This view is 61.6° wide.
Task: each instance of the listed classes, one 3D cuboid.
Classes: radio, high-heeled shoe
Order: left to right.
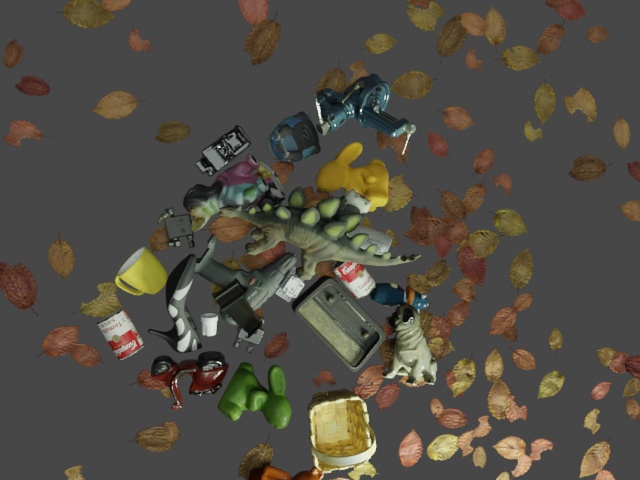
[{"bbox_3d":[-0.299,0.156,1.256,0.145,0.086,0.248,22,107,-32],"label":"high-heeled shoe"},{"bbox_3d":[0.050,0.205,1.356,0.131,0.073,0.229,-44,101,-5],"label":"radio"}]

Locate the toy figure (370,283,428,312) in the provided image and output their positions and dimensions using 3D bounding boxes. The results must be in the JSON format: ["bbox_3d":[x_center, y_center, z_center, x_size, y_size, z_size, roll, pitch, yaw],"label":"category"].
[{"bbox_3d":[0.208,0.145,1.392,0.154,0.064,0.058,12,53,-17],"label":"toy figure"}]

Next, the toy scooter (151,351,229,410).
[{"bbox_3d":[-0.311,0.341,1.295,0.184,0.075,0.135,-2,99,-10],"label":"toy scooter"}]

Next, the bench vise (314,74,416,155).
[{"bbox_3d":[0.111,-0.301,1.275,0.241,0.128,0.224,35,54,25],"label":"bench vise"}]

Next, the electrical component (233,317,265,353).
[{"bbox_3d":[-0.176,0.232,1.339,0.063,0.021,0.094,24,90,-11],"label":"electrical component"}]

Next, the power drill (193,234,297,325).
[{"bbox_3d":[-0.197,0.074,1.301,0.207,0.086,0.232,37,89,-19],"label":"power drill"}]

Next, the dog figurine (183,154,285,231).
[{"bbox_3d":[-0.211,-0.098,1.260,0.219,0.191,0.108,-27,70,13],"label":"dog figurine"}]

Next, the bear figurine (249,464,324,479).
[{"bbox_3d":[-0.082,0.631,1.337,0.196,0.132,0.120,7,95,-6],"label":"bear figurine"}]

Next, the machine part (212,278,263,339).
[{"bbox_3d":[-0.185,0.162,1.260,0.084,0.039,0.138,-34,103,-10],"label":"machine part"}]

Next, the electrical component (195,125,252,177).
[{"bbox_3d":[-0.228,-0.202,1.250,0.134,0.115,0.058,-39,98,-8],"label":"electrical component"}]

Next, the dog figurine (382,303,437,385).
[{"bbox_3d":[0.247,0.263,1.381,0.121,0.172,0.190,6,86,32],"label":"dog figurine"}]

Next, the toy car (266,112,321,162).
[{"bbox_3d":[-0.074,-0.232,1.280,0.103,0.162,0.109,-16,109,35],"label":"toy car"}]

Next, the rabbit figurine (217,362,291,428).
[{"bbox_3d":[-0.142,0.384,1.312,0.170,0.121,0.159,28,67,2],"label":"rabbit figurine"}]

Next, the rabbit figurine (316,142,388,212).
[{"bbox_3d":[0.077,-0.155,1.312,0.173,0.122,0.162,6,89,-11],"label":"rabbit figurine"}]

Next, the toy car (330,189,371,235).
[{"bbox_3d":[0.047,-0.041,1.301,0.073,0.056,0.201,32,132,-9],"label":"toy car"}]

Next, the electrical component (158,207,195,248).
[{"bbox_3d":[-0.341,-0.027,1.275,0.078,0.045,0.102,-5,95,-10],"label":"electrical component"}]

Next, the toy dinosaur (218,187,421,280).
[{"bbox_3d":[-0.003,-0.004,1.236,0.471,0.105,0.198,19,131,-18],"label":"toy dinosaur"}]

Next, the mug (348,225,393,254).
[{"bbox_3d":[0.118,0.006,1.343,0.107,0.109,0.080,25,94,2],"label":"mug"}]
